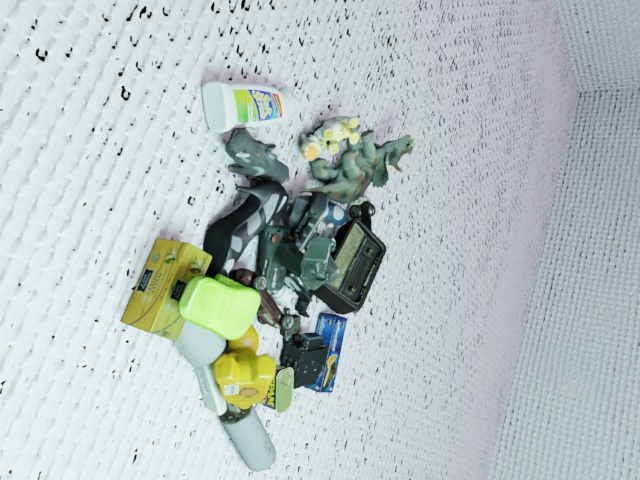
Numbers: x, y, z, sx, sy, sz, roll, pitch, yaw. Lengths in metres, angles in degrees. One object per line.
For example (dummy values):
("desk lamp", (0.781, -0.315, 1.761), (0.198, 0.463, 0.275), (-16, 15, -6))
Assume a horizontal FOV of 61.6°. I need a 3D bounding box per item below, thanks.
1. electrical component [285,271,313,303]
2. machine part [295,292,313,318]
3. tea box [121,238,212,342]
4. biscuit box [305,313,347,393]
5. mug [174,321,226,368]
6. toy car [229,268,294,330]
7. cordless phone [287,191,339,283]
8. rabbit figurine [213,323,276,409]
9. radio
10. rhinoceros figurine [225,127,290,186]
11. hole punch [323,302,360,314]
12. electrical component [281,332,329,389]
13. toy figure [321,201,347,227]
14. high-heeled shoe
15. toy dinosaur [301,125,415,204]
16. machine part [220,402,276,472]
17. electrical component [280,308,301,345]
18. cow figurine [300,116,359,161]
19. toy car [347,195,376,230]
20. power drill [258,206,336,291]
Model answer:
("electrical component", (-0.050, 0.096, 1.277), (0.119, 0.075, 0.048), (48, 58, -31))
("machine part", (-0.025, 0.125, 1.356), (0.084, 0.039, 0.139), (46, 58, -55))
("tea box", (-0.277, 0.088, 0.974), (0.068, 0.098, 0.169), (36, 66, -49))
("biscuit box", (0.015, 0.295, 1.414), (0.062, 0.059, 0.202), (20, 80, -52))
("mug", (-0.239, 0.177, 1.053), (0.109, 0.081, 0.107), (-51, 123, -29))
("toy car", (-0.129, 0.138, 1.181), (0.053, 0.089, 0.201), (-57, 137, -33))
("cordless phone", (-0.002, -0.004, 1.223), (0.089, 0.184, 0.146), (-9, 144, -43))
("rabbit figurine", (-0.153, 0.254, 1.135), (0.162, 0.122, 0.173), (84, -6, -48))
("radio", (0.076, 0.068, 1.364), (0.131, 0.073, 0.229), (41, 54, -16))
("rhinoceros figurine", (-0.132, -0.165, 1.112), (0.190, 0.112, 0.073), (40, 66, -56))
("hole punch", (0.056, 0.130, 1.436), (0.115, 0.092, 0.142), (36, 67, -18))
("electrical component", (-0.039, 0.294, 1.328), (0.115, 0.058, 0.134), (3, 104, -55))
("toy figure", (0.009, -0.073, 1.354), (0.154, 0.058, 0.064), (14, 46, -51))
("high-heeled shoe", (-0.151, -0.010, 1.116), (0.145, 0.086, 0.248), (12, 101, -50))
("toy dinosaur", (0.087, -0.168, 1.397), (0.405, 0.131, 0.191), (-44, 128, -31))
("machine part", (-0.158, 0.434, 1.198), (0.079, 0.079, 0.242), (-45, 128, -39))
("electrical component", (-0.071, 0.209, 1.319), (0.063, 0.021, 0.094), (-12, 107, -51))
("cow figurine", (0.008, -0.250, 1.306), (0.167, 0.098, 0.068), (-29, 126, -25))
("toy car", (0.114, -0.024, 1.495), (0.073, 0.056, 0.201), (-11, 103, -44))
("power drill", (-0.063, 0.008, 1.153), (0.086, 0.208, 0.231), (5, 99, -45))
